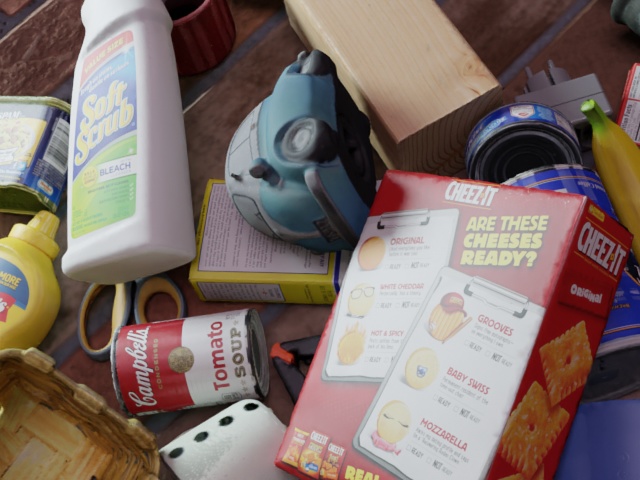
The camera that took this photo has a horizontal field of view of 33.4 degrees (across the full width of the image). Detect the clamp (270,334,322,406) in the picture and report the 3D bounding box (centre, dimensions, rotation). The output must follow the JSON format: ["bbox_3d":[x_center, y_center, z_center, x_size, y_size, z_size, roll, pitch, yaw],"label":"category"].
[{"bbox_3d":[0.039,0.121,0.752,0.172,0.039,0.120,11,62,21],"label":"clamp"}]

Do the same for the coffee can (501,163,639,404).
[{"bbox_3d":[0.170,0.033,0.734,0.103,0.103,0.140,-18,61,2],"label":"coffee can"}]

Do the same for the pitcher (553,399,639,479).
[{"bbox_3d":[0.207,0.220,0.619,0.144,0.149,0.243,15,64,-25],"label":"pitcher"}]

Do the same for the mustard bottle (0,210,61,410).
[{"bbox_3d":[-0.257,0.061,0.829,0.096,0.058,0.191,16,67,25],"label":"mustard bottle"}]

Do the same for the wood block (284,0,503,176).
[{"bbox_3d":[0.054,-0.150,0.858,0.091,0.090,0.206,-29,62,-5],"label":"wood block"}]

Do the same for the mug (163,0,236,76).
[{"bbox_3d":[-0.120,-0.206,0.924,0.093,0.081,0.117,-6,63,8],"label":"mug"}]

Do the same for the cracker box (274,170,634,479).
[{"bbox_3d":[0.081,0.073,0.666,0.164,0.072,0.213,12,78,47],"label":"cracker box"}]

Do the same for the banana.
[{"bbox_3d":[0.233,-0.006,0.765,0.037,0.069,0.198,-34,64,35],"label":"banana"}]

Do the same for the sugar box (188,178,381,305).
[{"bbox_3d":[-0.005,0.001,0.818,0.176,0.048,0.093,3,62,9],"label":"sugar box"}]

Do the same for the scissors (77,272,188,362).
[{"bbox_3d":[-0.138,0.004,0.858,0.096,0.016,0.201,7,65,12],"label":"scissors"}]

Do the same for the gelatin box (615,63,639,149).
[{"bbox_3d":[0.274,-0.091,0.818,0.089,0.030,0.073,14,68,16],"label":"gelatin box"}]

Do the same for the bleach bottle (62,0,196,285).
[{"bbox_3d":[-0.154,-0.099,0.825,0.103,0.068,0.251,-16,72,29],"label":"bleach bottle"}]

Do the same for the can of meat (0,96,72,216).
[{"bbox_3d":[-0.251,-0.070,0.888,0.102,0.057,0.084,5,66,28],"label":"can of meat"}]

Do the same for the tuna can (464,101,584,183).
[{"bbox_3d":[0.151,-0.057,0.791,0.086,0.086,0.033,-6,31,8],"label":"tuna can"}]

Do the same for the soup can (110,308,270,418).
[{"bbox_3d":[-0.093,0.089,0.777,0.102,0.068,0.068,-9,62,6],"label":"soup can"}]
